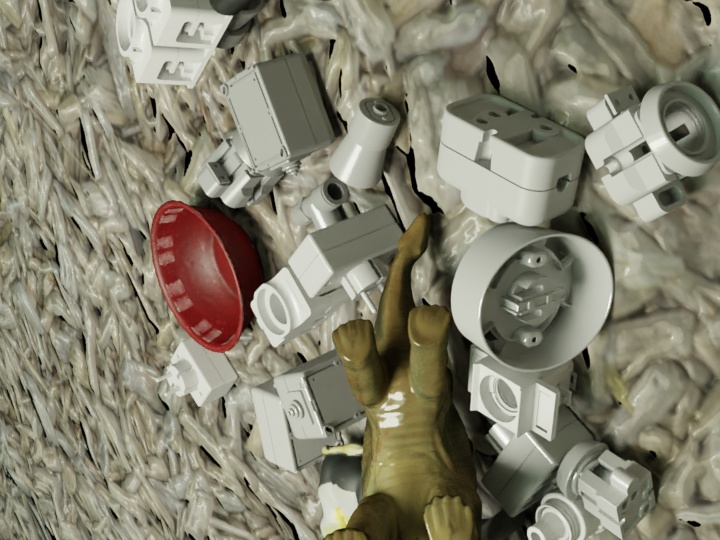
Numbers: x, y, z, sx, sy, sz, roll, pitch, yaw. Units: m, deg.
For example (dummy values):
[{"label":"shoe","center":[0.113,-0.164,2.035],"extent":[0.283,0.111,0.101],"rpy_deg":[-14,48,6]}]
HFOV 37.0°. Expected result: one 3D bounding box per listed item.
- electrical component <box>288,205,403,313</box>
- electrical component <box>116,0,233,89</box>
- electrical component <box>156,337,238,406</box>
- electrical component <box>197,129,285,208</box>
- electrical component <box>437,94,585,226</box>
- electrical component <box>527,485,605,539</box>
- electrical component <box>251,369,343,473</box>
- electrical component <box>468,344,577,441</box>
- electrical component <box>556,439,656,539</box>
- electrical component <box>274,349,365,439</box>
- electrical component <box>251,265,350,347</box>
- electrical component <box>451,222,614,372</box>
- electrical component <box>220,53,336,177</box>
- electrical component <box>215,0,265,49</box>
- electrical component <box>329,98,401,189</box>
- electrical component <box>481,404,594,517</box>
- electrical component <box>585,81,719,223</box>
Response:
[{"label":"electrical component","center":[0.000,0.000,0.874],"extent":[0.075,0.083,0.047],"rpy_deg":[58,144,13]},{"label":"electrical component","center":[-0.172,-0.265,0.922],"extent":[0.105,0.060,0.186],"rpy_deg":[-44,55,53]},{"label":"electrical component","center":[-0.188,0.116,1.189],"extent":[0.065,0.077,0.047],"rpy_deg":[56,143,15]},{"label":"electrical component","center":[-0.100,-0.095,0.964],"extent":[0.057,0.078,0.058],"rpy_deg":[-43,73,34]},{"label":"electrical component","center":[0.100,-0.072,0.729],"extent":[0.095,0.054,0.059],"rpy_deg":[35,133,37]},{"label":"electrical component","center":[0.151,0.185,0.799],"extent":[0.048,0.062,0.048],"rpy_deg":[28,130,41]},{"label":"electrical component","center":[-0.065,0.139,1.055],"extent":[0.061,0.062,0.096],"rpy_deg":[12,118,49]},{"label":"electrical component","center":[0.119,0.083,0.782],"extent":[0.081,0.064,0.042],"rpy_deg":[30,130,40]},{"label":"electrical component","center":[0.174,0.152,0.762],"extent":[0.055,0.048,0.066],"rpy_deg":[33,155,40]},{"label":"electrical component","center":[-0.031,0.111,0.965],"extent":[0.061,0.096,0.061],"rpy_deg":[-16,96,55]},{"label":"electrical component","center":[-0.059,0.029,0.991],"extent":[0.050,0.056,0.089],"rpy_deg":[60,144,9]},{"label":"electrical component","center":[0.114,0.017,0.728],"extent":[0.064,0.099,0.099],"rpy_deg":[27,129,50]},{"label":"electrical component","center":[-0.064,-0.126,0.905],"extent":[0.062,0.061,0.096],"rpy_deg":[-15,97,55]},{"label":"electrical component","center":[-0.113,-0.223,0.929],"extent":[0.045,0.045,0.055],"rpy_deg":[60,145,9]},{"label":"electrical component","center":[0.006,-0.102,0.847],"extent":[0.044,0.044,0.065],"rpy_deg":[48,136,24]},{"label":"electrical component","center":[0.122,0.130,0.819],"extent":[0.075,0.047,0.083],"rpy_deg":[49,141,23]},{"label":"electrical component","center":[0.175,-0.075,0.628],"extent":[0.078,0.058,0.057],"rpy_deg":[64,148,5]}]
